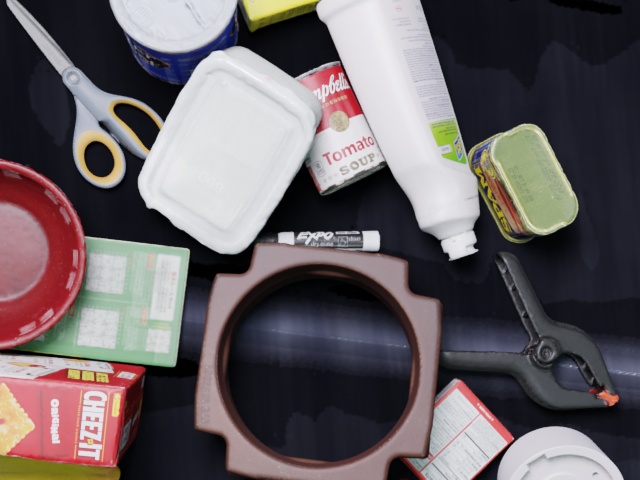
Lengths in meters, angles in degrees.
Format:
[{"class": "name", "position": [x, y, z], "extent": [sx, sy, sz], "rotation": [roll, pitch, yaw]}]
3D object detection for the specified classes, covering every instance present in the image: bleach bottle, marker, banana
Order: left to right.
[{"class": "banana", "position": [-0.265, 0.199, 0.919], "extent": [0.198, 0.069, 0.037], "rotation": [-4, 107, 2]}, {"class": "marker", "position": [-0.006, 0.001, 0.971], "extent": [0.121, 0.020, 0.020], "rotation": [0, 87, -8]}, {"class": "bleach bottle", "position": [0.082, -0.103, 0.944], "extent": [0.068, 0.102, 0.251], "rotation": [-19, 89, 36]}]

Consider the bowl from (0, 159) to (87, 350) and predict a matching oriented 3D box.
[{"class": "bowl", "position": [-0.280, 0.011, 0.915], "extent": [0.162, 0.055, 0.162], "rotation": [0, 93, -8]}]

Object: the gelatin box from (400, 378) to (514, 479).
[{"class": "gelatin box", "position": [0.118, 0.182, 0.966], "extent": [0.089, 0.030, 0.073], "rotation": [-43, 90, -4]}]

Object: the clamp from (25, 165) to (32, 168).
[{"class": "clamp", "position": [-0.384, -0.045, 0.937], "extent": [0.210, 0.036, 0.164], "rotation": [-45, 99, -3]}]

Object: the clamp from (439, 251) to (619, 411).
[{"class": "clamp", "position": [0.189, 0.107, 0.970], "extent": [0.171, 0.039, 0.120], "rotation": [43, 87, -1]}]

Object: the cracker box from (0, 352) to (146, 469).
[{"class": "cracker box", "position": [-0.260, 0.134, 0.877], "extent": [0.213, 0.164, 0.072], "rotation": [7, 89, -3]}]

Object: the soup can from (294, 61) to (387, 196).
[{"class": "soup can", "position": [0.009, -0.099, 0.953], "extent": [0.068, 0.068, 0.102], "rotation": [-25, 90, -5]}]

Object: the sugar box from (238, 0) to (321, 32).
[{"class": "sugar box", "position": [0.003, -0.261, 0.966], "extent": [0.176, 0.048, 0.093], "rotation": [-20, 89, -6]}]

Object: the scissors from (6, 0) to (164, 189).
[{"class": "scissors", "position": [-0.228, -0.125, 0.965], "extent": [0.202, 0.016, 0.096], "rotation": [36, 86, -1]}]

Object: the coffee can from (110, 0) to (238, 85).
[{"class": "coffee can", "position": [-0.121, -0.196, 0.912], "extent": [0.102, 0.140, 0.103], "rotation": [0, 87, -4]}]

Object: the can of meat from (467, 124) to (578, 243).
[{"class": "can of meat", "position": [0.182, -0.050, 0.954], "extent": [0.057, 0.084, 0.102], "rotation": [-27, 90, -5]}]

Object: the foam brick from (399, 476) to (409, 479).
[{"class": "foam brick", "position": [0.079, 0.259, 0.949], "extent": [0.053, 0.051, 0.078], "rotation": [-34, 90, -5]}]
